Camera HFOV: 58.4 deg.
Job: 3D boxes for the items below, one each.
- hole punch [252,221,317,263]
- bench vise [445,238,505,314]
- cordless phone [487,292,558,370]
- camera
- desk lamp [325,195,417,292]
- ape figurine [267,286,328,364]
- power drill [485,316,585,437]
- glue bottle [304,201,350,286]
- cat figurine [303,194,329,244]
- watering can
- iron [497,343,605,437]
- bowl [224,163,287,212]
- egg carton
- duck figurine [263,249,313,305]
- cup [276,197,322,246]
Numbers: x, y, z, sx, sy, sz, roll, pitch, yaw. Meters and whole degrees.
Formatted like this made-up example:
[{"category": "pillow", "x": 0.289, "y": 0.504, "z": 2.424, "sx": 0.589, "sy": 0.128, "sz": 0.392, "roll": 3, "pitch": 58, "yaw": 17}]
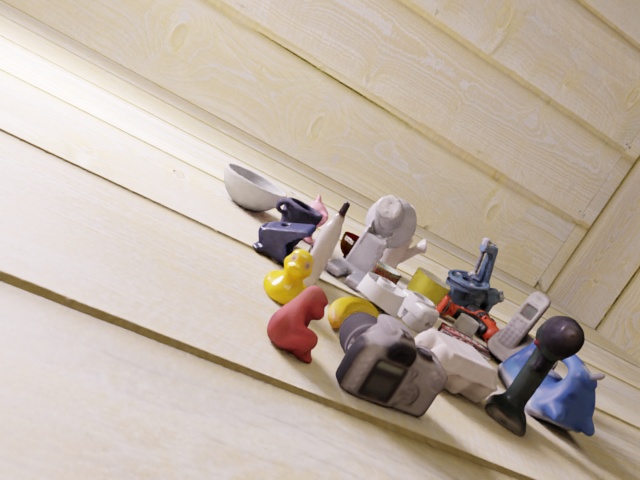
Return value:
[{"category": "hole punch", "x": -0.068, "y": -0.008, "z": 1.128, "sx": 0.101, "sy": 0.091, "sz": 0.109, "roll": 30, "pitch": 11, "yaw": 2}, {"category": "bench vise", "x": 0.448, "y": 0.105, "z": 1.620, "sx": 0.208, "sy": 0.219, "sz": 0.121, "roll": 19, "pitch": 15, "yaw": -44}, {"category": "cordless phone", "x": 0.481, "y": 0.219, "z": 1.292, "sx": 0.094, "sy": 0.185, "sz": 0.147, "roll": 18, "pitch": 17, "yaw": -48}, {"category": "camera", "x": 0.091, "y": 0.154, "z": 0.798, "sx": 0.143, "sy": 0.101, "sz": 0.136, "roll": 25, "pitch": 12, "yaw": -23}, {"category": "desk lamp", "x": 0.128, "y": -0.003, "z": 1.292, "sx": 0.117, "sy": 0.213, "sz": 0.204, "roll": 33, "pitch": 11, "yaw": 13}, {"category": "ape figurine", "x": -0.021, "y": 0.103, "z": 0.757, "sx": 0.076, "sy": 0.092, "sz": 0.078, "roll": 30, "pitch": 11, "yaw": 1}, {"category": "power drill", "x": 0.363, "y": 0.214, "z": 0.951, "sx": 0.075, "sy": 0.208, "sz": 0.230, "roll": 33, "pitch": 12, "yaw": 17}, {"category": "glue bottle", "x": 0.010, "y": 0.004, "z": 1.064, "sx": 0.037, "sy": 0.173, "sz": 0.078, "roll": 28, "pitch": 11, "yaw": -12}, {"category": "cat figurine", "x": -0.021, "y": -0.057, "z": 1.398, "sx": 0.067, "sy": 0.117, "sz": 0.127, "roll": 27, "pitch": 11, "yaw": -14}, {"category": "watering can", "x": 0.212, "y": -0.008, "z": 1.577, "sx": 0.173, "sy": 0.194, "sz": 0.100, "roll": 23, "pitch": 13, "yaw": -32}, {"category": "iron", "x": 0.450, "y": 0.263, "z": 1.132, "sx": 0.119, "sy": 0.141, "sz": 0.258, "roll": 26, "pitch": 12, "yaw": -18}, {"category": "bowl", "x": -0.168, "y": -0.116, "z": 1.392, "sx": 0.167, "sy": 0.074, "sz": 0.167, "roll": 29, "pitch": 11, "yaw": -6}, {"category": "egg carton", "x": 0.224, "y": 0.212, "z": 0.968, "sx": 0.151, "sy": 0.069, "sz": 0.107, "roll": 25, "pitch": 12, "yaw": -24}, {"category": "duck figurine", "x": -0.042, "y": 0.054, "z": 0.937, "sx": 0.077, "sy": 0.086, "sz": 0.104, "roll": 30, "pitch": 11, "yaw": 0}, {"category": "cup", "x": -0.063, "y": -0.038, "z": 1.264, "sx": 0.118, "sy": 0.095, "sz": 0.091, "roll": 20, "pitch": 15, "yaw": -43}]
